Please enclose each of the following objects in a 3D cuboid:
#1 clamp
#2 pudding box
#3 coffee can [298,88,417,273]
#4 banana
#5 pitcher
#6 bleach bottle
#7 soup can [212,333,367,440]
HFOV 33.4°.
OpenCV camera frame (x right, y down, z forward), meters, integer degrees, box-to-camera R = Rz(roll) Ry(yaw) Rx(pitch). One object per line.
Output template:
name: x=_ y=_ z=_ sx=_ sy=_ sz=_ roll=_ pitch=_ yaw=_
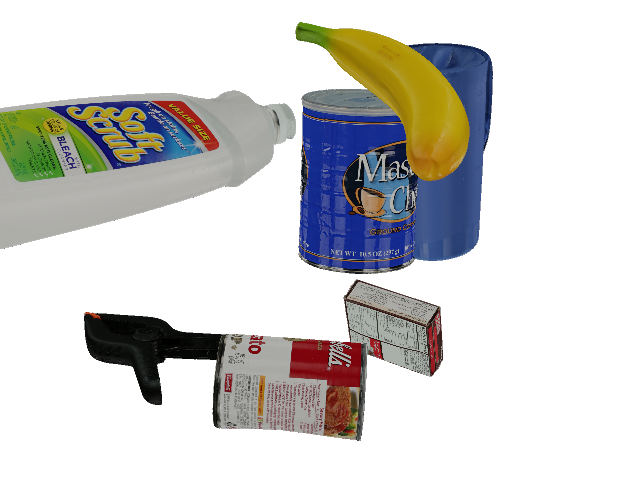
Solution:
clamp: x=-0.178 y=0.113 z=1.094 sx=0.210 sy=0.036 sz=0.164 roll=11 pitch=18 yaw=31
pudding box: x=0.086 y=0.102 z=1.247 sx=0.114 sy=0.090 sz=0.039 roll=16 pitch=47 yaw=25
coffee can: x=0.033 y=-0.053 z=0.917 sx=0.103 sy=0.140 sz=0.103 roll=1 pitch=16 yaw=-1
banana: x=0.048 y=-0.086 z=0.646 sx=0.069 sy=0.037 sz=0.198 roll=-10 pitch=34 yaw=-19
pitcher: x=0.139 y=-0.108 z=1.264 sx=0.149 sy=0.243 sz=0.145 roll=-4 pitch=25 yaw=1
bleach bottle: x=-0.136 y=-0.068 z=0.777 sx=0.250 sy=0.103 sz=0.068 roll=-16 pitch=-31 yaw=-27
soup can: x=-0.020 y=0.102 z=0.745 sx=0.102 sy=0.068 sz=0.068 roll=4 pitch=0 yaw=1
